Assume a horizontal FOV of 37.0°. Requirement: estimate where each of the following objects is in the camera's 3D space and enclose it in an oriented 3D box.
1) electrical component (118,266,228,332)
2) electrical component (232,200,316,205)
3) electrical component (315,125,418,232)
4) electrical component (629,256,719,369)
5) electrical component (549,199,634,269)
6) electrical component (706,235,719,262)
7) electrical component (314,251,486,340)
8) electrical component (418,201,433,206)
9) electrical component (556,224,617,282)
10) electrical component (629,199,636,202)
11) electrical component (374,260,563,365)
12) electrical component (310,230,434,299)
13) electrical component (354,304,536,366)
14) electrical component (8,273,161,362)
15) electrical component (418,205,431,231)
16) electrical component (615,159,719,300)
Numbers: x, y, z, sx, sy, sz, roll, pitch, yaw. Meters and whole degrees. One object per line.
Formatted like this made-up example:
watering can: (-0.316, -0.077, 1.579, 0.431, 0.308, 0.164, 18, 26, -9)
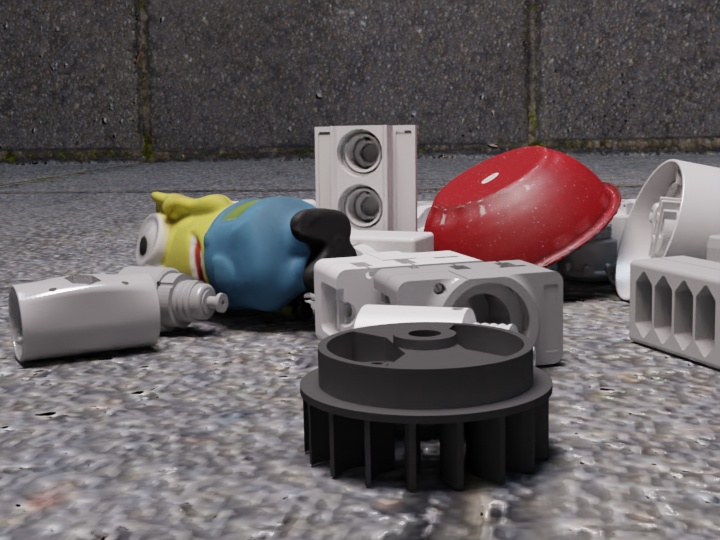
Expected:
electrical component: (-0.119, 0.019, 0.669, 0.078, 0.040, 0.040, 2, 9, 24)
electrical component: (-0.083, -0.038, 1.001, 0.089, 0.050, 0.055, -2, 8, -3)
electrical component: (0.009, -0.049, 0.825, 0.079, 0.121, 0.063, 1, 6, 17)
electrical component: (0.203, 0.020, 0.589, 0.076, 0.047, 0.083, -5, 9, -20)
electrical component: (0.194, -0.029, 0.880, 0.050, 0.055, 0.089, -9, 12, -42)
electrical component: (0.255, 0.002, 0.651, 0.096, 0.061, 0.062, -5, 10, -23)
electrical component: (0.022, 0.018, 0.620, 0.089, 0.050, 0.056, -4, 9, -17)
electrical component: (0.066, -0.040, 1.007, 0.040, 0.046, 0.040, -1, 9, 0)
electrical component: (0.176, -0.023, 0.824, 0.048, 0.062, 0.048, 0, 9, 0)
electrical component: (0.234, -0.034, 0.935, 0.083, 0.047, 0.076, -6, 10, -29)
electrical component: (0.058, 0.025, 0.568, 0.089, 0.050, 0.056, -4, 9, -14)
electrical component: (0.000, 0.000, 0.750, 0.083, 0.047, 0.076, 3, 10, 26)
electrical component: (0.041, 0.039, 0.502, 0.081, 0.043, 0.043, 1, 9, 18)
electrical component: (-0.166, 0.024, 0.630, 0.077, 0.043, 0.079, -6, 10, -27)
electrical component: (0.074, -0.040, 0.956, 0.077, 0.043, 0.079, 4, 38, 33)
electrical component: (0.217, -0.026, 0.738, 0.064, 0.099, 0.099, 5, 9, 1)
